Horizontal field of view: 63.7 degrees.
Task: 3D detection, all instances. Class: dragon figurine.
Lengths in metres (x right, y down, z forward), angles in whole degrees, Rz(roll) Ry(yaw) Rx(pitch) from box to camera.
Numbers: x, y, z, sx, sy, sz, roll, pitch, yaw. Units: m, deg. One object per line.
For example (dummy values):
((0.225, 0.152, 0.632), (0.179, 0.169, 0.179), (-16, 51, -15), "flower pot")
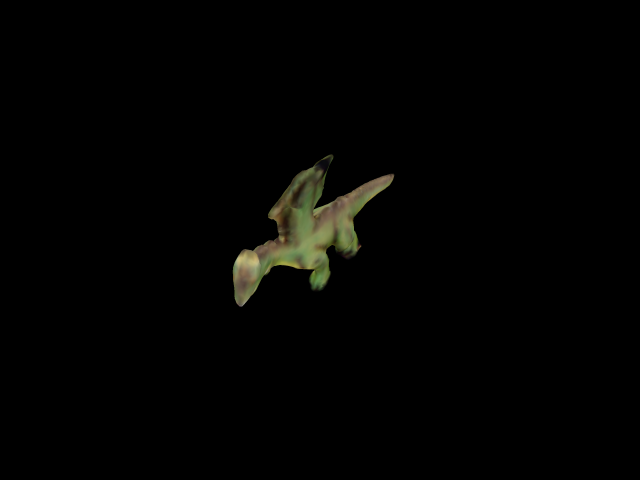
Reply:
((0.003, -0.043, 0.850), (0.123, 0.416, 0.238), (36, -23, 17), "dragon figurine")
